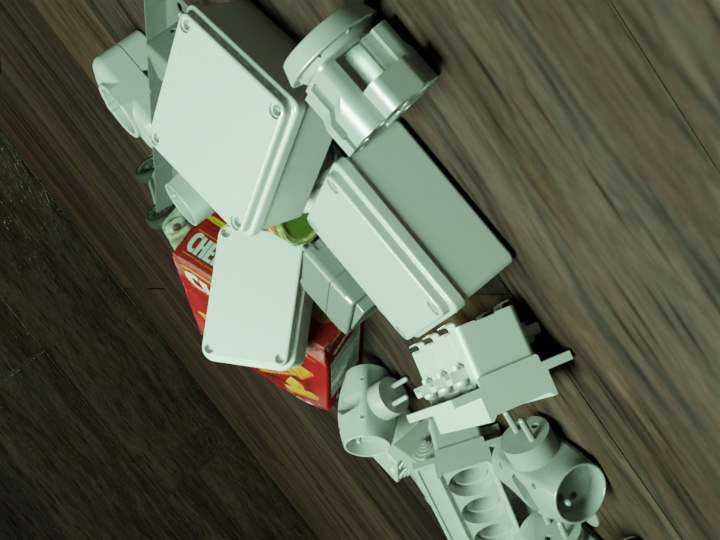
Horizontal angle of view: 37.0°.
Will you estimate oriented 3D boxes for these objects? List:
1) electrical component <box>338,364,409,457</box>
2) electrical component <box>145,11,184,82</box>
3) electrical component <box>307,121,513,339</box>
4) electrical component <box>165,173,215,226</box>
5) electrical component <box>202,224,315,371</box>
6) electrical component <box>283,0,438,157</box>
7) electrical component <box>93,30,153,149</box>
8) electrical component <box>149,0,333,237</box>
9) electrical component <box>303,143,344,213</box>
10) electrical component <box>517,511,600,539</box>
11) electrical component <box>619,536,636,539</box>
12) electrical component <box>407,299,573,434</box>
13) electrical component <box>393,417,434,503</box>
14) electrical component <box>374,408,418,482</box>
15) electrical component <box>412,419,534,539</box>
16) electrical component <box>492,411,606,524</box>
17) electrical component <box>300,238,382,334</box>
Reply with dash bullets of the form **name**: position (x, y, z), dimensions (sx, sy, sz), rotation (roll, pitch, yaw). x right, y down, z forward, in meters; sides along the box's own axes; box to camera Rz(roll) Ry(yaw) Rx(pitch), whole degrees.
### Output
- **electrical component**: position (0.019, 0.125, 1.007), dimensions (0.043, 0.077, 0.079), rotation (26, 137, -30)
- **electrical component**: position (-0.114, -0.154, 0.770), dimensions (0.083, 0.047, 0.075), rotation (43, 163, 27)
- **electrical component**: position (0.026, -0.020, 0.653), dimensions (0.108, 0.056, 0.108), rotation (50, 165, 3)
- **electrical component**: position (-0.121, -0.083, 0.899), dimensions (0.044, 0.077, 0.079), rotation (49, 165, 9)
- **electrical component**: position (-0.080, 0.022, 0.878), dimensions (0.078, 0.113, 0.057), rotation (7, 177, 10)
- **electrical component**: position (-0.002, -0.100, 0.552), dimensions (0.057, 0.058, 0.078), rotation (49, 165, -2)
- **electrical component**: position (-0.195, -0.159, 0.971), dimensions (0.095, 0.059, 0.053), rotation (49, 165, 8)
- **electrical component**: position (-0.074, -0.098, 0.687), dimensions (0.109, 0.056, 0.108), rotation (45, 133, 23)
- **electrical component**: position (-0.030, -0.069, 0.732), dimensions (0.043, 0.043, 0.062), rotation (42, 160, 32)
- **electrical component**: position (0.158, 0.212, 0.834), dimensions (0.077, 0.044, 0.079), rotation (34, 157, 49)
- **electrical component**: position (0.181, 0.224, 0.754), dimensions (0.042, 0.081, 0.063), rotation (108, 145, -72)
- **electrical component**: position (0.074, 0.064, 0.685), dimensions (0.121, 0.079, 0.063), rotation (130, 119, -75)
- **electrical component**: position (0.084, 0.190, 0.991), dimensions (0.100, 0.048, 0.099), rotation (25, 150, 59)
- **electrical component**: position (0.026, 0.163, 1.099), dimensions (0.100, 0.048, 0.099), rotation (45, 165, 19)
- **electrical component**: position (0.095, 0.172, 0.878), dimensions (0.063, 0.079, 0.121), rotation (-101, -10, -48)
- **electrical component**: position (0.123, 0.129, 0.746), dimensions (0.079, 0.043, 0.077), rotation (58, 164, -24)
- **electrical component**: position (0.000, 0.000, 0.769), dimensions (0.061, 0.062, 0.096), rotation (48, 165, 12)
